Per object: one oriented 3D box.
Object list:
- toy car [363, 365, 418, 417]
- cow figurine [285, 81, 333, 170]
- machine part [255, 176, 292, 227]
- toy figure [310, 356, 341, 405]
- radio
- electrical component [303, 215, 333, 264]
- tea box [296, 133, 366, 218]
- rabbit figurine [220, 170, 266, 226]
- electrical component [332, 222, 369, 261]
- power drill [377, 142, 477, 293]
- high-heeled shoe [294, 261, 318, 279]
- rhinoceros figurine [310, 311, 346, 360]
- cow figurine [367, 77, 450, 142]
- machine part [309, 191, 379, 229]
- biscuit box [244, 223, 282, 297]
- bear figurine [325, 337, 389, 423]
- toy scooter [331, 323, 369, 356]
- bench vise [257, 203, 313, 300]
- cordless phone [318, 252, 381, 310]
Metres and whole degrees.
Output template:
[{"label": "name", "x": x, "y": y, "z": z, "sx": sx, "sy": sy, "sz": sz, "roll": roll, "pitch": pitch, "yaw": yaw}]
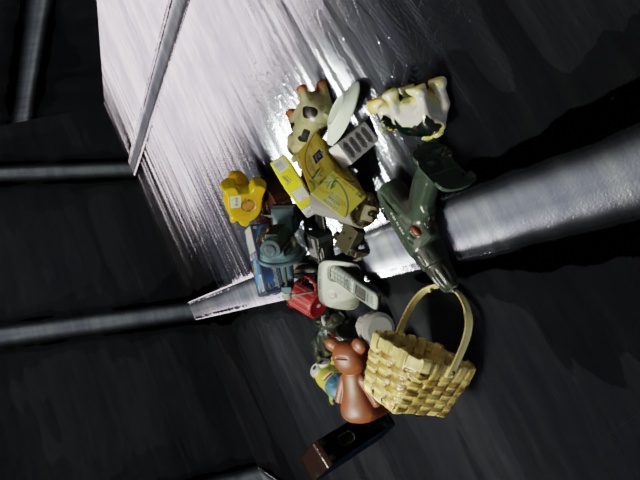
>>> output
[{"label": "toy car", "x": 0.160, "y": 0.323, "z": 1.152, "sx": 0.089, "sy": 0.053, "sz": 0.202, "roll": 41, "pitch": 179, "yaw": 45}, {"label": "cow figurine", "x": -0.024, "y": -0.242, "z": 1.185, "sx": 0.195, "sy": 0.085, "sz": 0.127, "roll": -48, "pitch": 59, "yaw": 60}, {"label": "machine part", "x": -0.137, "y": -0.092, "z": 1.536, "sx": 0.180, "sy": 0.056, "sz": 0.179, "roll": 40, "pitch": 141, "yaw": 44}, {"label": "toy figure", "x": 0.039, "y": 0.406, "z": 1.517, "sx": 0.180, "sy": 0.082, "sz": 0.089, "roll": 32, "pitch": 134, "yaw": 48}, {"label": "radio", "x": 0.070, "y": 0.508, "z": 1.359, "sx": 0.073, "sy": 0.229, "sz": 0.131, "roll": 53, "pitch": 146, "yaw": 24}, {"label": "electrical component", "x": -0.003, "y": -0.004, "z": 1.347, "sx": 0.075, "sy": 0.048, "sz": 0.119, "roll": 27, "pitch": 133, "yaw": 54}, {"label": "tea box", "x": 0.020, "y": -0.132, "z": 1.086, "sx": 0.068, "sy": 0.098, "sz": 0.170, "roll": -44, "pitch": 33, "yaw": 19}, {"label": "rabbit figurine", "x": -0.215, "y": -0.126, "z": 1.507, "sx": 0.173, "sy": 0.122, "sz": 0.162, "roll": -121, "pitch": 19, "yaw": -49}, {"label": "electrical component", "x": 0.069, "y": 0.002, "z": 1.218, "sx": 0.102, "sy": 0.045, "sz": 0.078, "roll": 34, "pitch": 107, "yaw": 46}, {"label": "power drill", "x": 0.192, "y": -0.047, "z": 0.917, "sx": 0.232, "sy": 0.086, "sz": 0.207, "roll": 58, "pitch": 159, "yaw": 29}, {"label": "high-heeled shoe", "x": -0.081, "y": 0.035, "z": 1.538, "sx": 0.249, "sy": 0.086, "sz": 0.145, "roll": -3, "pitch": 74, "yaw": 45}, {"label": "rhinoceros figurine", "x": 0.027, "y": 0.256, "z": 1.453, "sx": 0.190, "sy": 0.073, "sz": 0.112, "roll": 116, "pitch": 139, "yaw": -58}, {"label": "cow figurine", "x": 0.146, "y": -0.209, "z": 0.896, "sx": 0.167, "sy": 0.068, "sz": 0.098, "roll": 11, "pitch": 123, "yaw": 62}, {"label": "machine part", "x": 0.049, "y": -0.078, "z": 1.161, "sx": 0.243, "sy": 0.079, "sz": 0.079, "roll": 23, "pitch": 128, "yaw": 58}, {"label": "biscuit box", "x": -0.156, "y": 0.056, "z": 1.504, "sx": 0.059, "sy": 0.063, "sz": 0.202, "roll": -37, "pitch": 64, "yaw": 59}, {"label": "bear figurine", "x": 0.087, "y": 0.310, "z": 1.233, "sx": 0.120, "sy": 0.132, "sz": 0.195, "roll": -11, "pitch": 86, "yaw": 32}, {"label": "toy scooter", "x": 0.094, "y": 0.299, "z": 1.334, "sx": 0.184, "sy": 0.075, "sz": 0.135, "roll": 35, "pitch": 135, "yaw": 34}, {"label": "bench vise", "x": -0.092, "y": 0.033, "z": 1.377, "sx": 0.224, "sy": 0.129, "sz": 0.240, "roll": -85, "pitch": -10, "yaw": -68}, {"label": "cordless phone", "x": 0.078, "y": 0.123, "z": 1.243, "sx": 0.184, "sy": 0.089, "sz": 0.146, "roll": 37, "pitch": 139, "yaw": 42}]
